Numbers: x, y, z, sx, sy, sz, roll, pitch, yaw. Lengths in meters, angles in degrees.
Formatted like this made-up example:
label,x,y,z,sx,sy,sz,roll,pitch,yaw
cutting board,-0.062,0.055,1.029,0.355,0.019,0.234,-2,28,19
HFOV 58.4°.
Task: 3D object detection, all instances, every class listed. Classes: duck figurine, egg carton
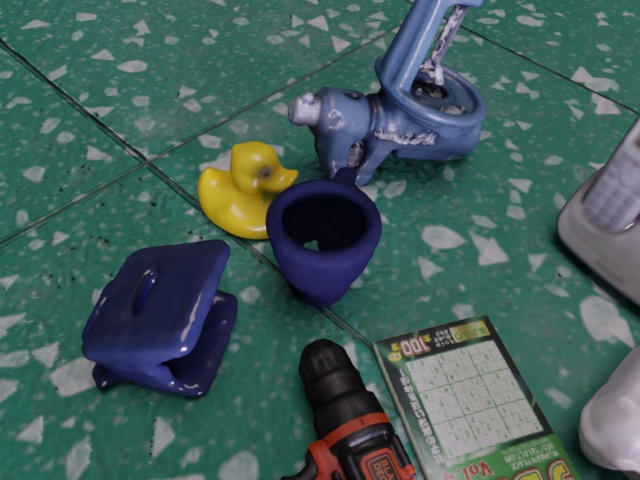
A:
label,x,y,z,sx,sy,sz,roll,pitch,yaw
duck figurine,-0.065,-0.055,0.534,0.104,0.086,0.077,16,50,8
egg carton,0.265,0.130,0.420,0.150,0.069,0.107,-34,60,-29

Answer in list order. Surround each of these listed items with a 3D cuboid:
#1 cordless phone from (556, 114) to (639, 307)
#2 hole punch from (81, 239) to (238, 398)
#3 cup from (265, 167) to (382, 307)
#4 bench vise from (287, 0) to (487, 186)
label,x,y,z,sx,sy,sz,roll,pitch,yaw
cordless phone,0.302,-0.035,0.488,0.094,0.185,0.147,-28,58,-26
hole punch,-0.122,0.054,0.433,0.101,0.091,0.108,10,50,4
cup,0.004,0.002,0.487,0.091,0.095,0.118,16,50,8
bench vise,0.081,-0.148,0.539,0.208,0.220,0.121,-27,57,-25
